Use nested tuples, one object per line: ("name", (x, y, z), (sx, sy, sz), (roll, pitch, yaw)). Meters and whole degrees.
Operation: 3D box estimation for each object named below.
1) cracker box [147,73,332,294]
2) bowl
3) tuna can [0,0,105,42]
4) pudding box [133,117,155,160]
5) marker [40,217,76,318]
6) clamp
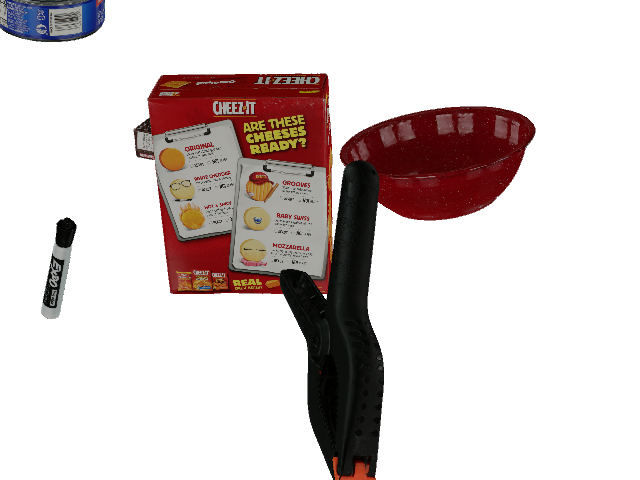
("cracker box", (-0.071, -0.052, 1.034), (0.164, 0.214, 0.072), (0, 31, 3))
("bowl", (0.100, -0.060, 0.890), (0.162, 0.055, 0.162), (-10, 24, 4))
("tuna can", (-0.207, -0.184, 0.815), (0.086, 0.034, 0.086), (5, 36, -4))
("pudding box", (-0.154, -0.126, 1.247), (0.090, 0.039, 0.113), (11, 31, 14))
("marker", (-0.256, 0.027, 1.044), (0.020, 0.121, 0.020), (13, 36, -10))
("clamp", (0.015, 0.061, 0.731), (0.036, 0.210, 0.165), (5, -39, -19))
